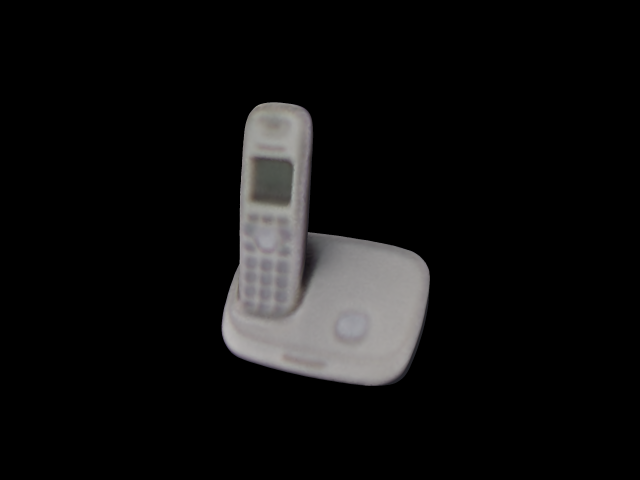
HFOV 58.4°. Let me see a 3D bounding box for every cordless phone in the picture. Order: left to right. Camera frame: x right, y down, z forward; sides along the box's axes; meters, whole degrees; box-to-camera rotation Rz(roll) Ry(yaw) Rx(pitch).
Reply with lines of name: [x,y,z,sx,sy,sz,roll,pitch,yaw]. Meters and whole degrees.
cordless phone: [0.004,0.001,0.400,0.147,0.185,0.094,7,22,18]
